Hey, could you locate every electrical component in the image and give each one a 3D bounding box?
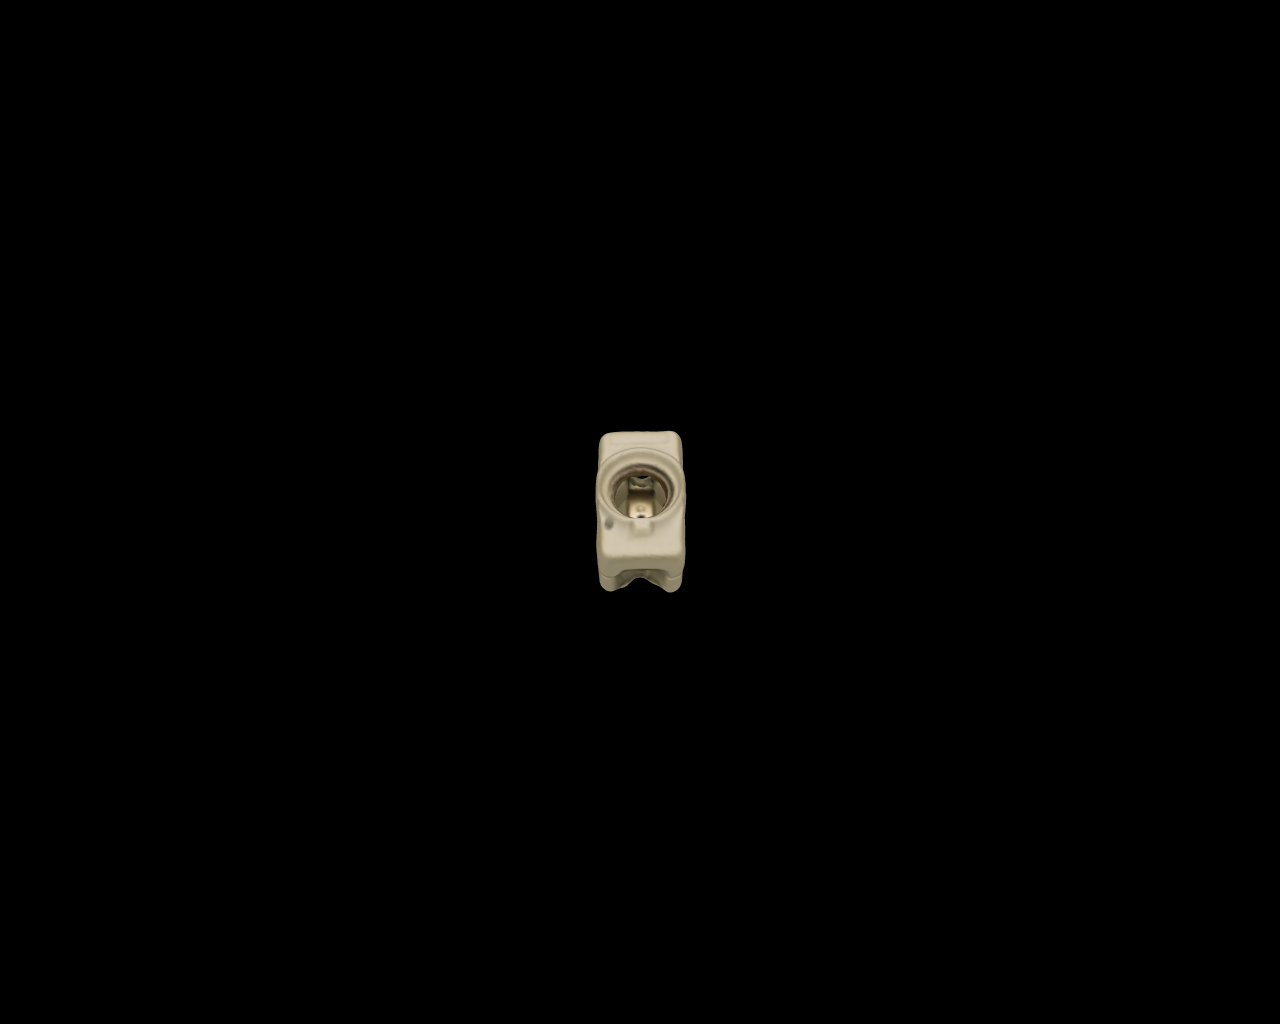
[{"bbox_3d":[0.001,-0.003,0.650,0.050,0.090,0.055,0,-32,0],"label":"electrical component"}]
